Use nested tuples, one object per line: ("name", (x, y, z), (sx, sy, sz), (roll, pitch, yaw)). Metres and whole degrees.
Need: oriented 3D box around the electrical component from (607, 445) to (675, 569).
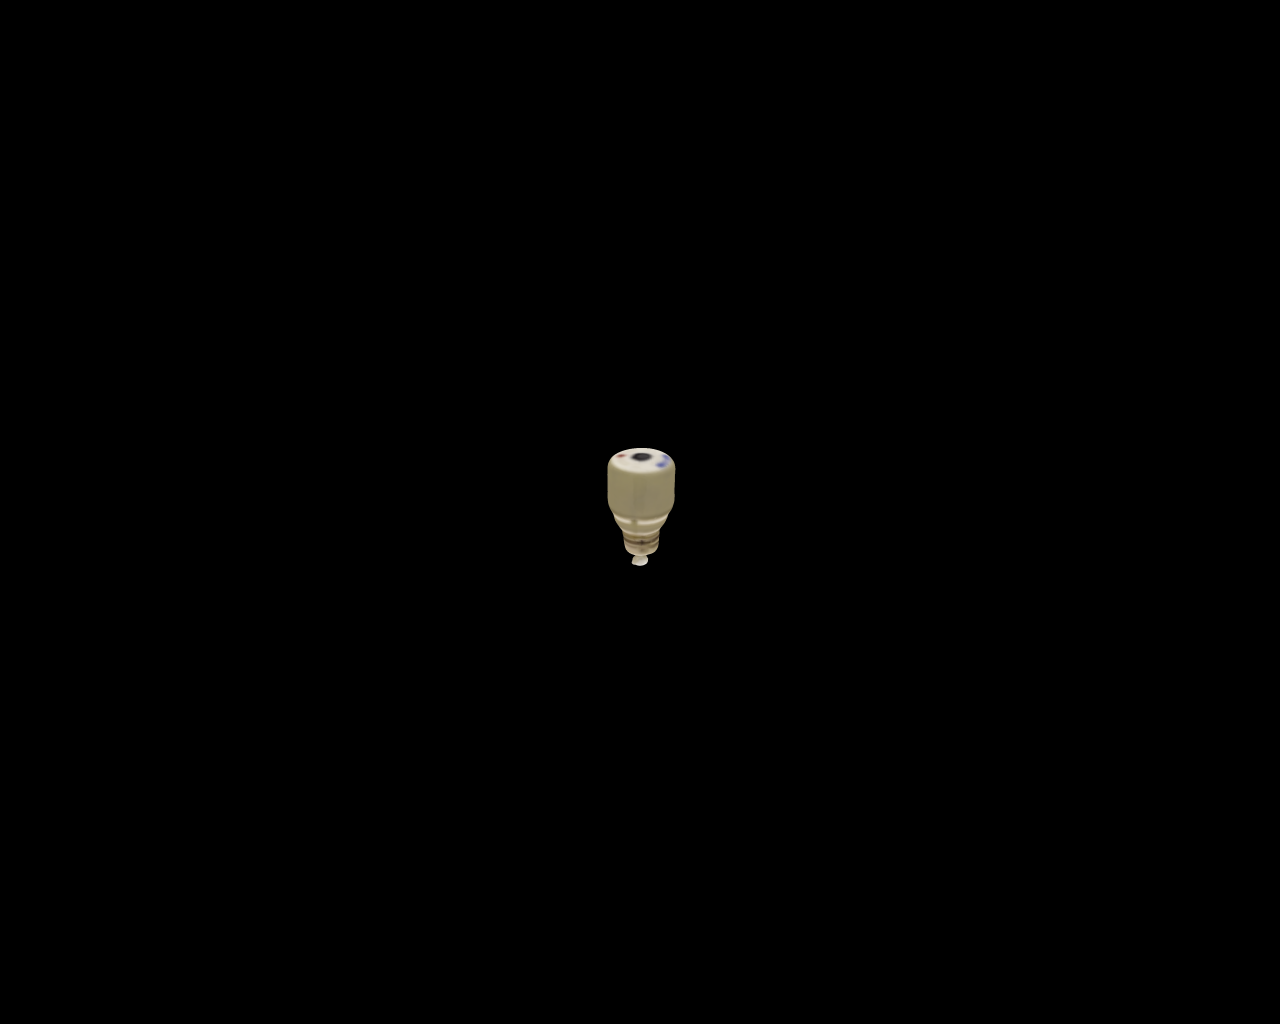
("electrical component", (0.001, -0.003, 0.650), (0.040, 0.078, 0.040), (0, 26, 0))
